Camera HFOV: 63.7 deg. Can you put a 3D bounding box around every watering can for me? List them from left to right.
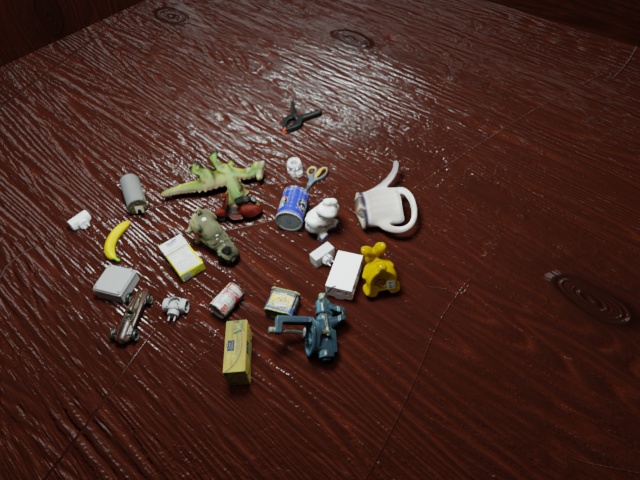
[{"bbox_3d":[0.236,-0.157,1.926,0.224,0.101,0.356,-8,51,-1],"label":"watering can"}]

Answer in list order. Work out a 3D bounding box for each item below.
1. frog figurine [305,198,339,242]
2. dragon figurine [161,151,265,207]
[{"bbox_3d":[0.006,-0.093,1.857,0.138,0.155,0.125,-30,52,-19],"label":"frog figurine"},{"bbox_3d":[-0.399,-0.211,2.038,0.413,0.119,0.246,-35,63,-13],"label":"dragon figurine"}]
